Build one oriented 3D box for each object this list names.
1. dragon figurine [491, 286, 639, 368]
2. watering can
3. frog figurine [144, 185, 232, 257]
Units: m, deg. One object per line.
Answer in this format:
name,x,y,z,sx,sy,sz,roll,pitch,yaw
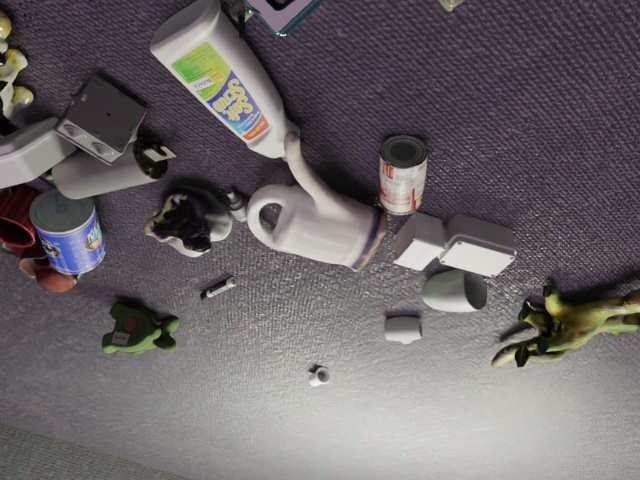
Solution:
dragon figurine,0.520,0.187,1.031,0.243,0.125,0.402,1,152,-4
watering can,0.002,-0.040,0.799,0.224,0.106,0.341,16,156,-9
frog figurine,-0.220,-0.031,0.903,0.137,0.123,0.159,-3,179,2
